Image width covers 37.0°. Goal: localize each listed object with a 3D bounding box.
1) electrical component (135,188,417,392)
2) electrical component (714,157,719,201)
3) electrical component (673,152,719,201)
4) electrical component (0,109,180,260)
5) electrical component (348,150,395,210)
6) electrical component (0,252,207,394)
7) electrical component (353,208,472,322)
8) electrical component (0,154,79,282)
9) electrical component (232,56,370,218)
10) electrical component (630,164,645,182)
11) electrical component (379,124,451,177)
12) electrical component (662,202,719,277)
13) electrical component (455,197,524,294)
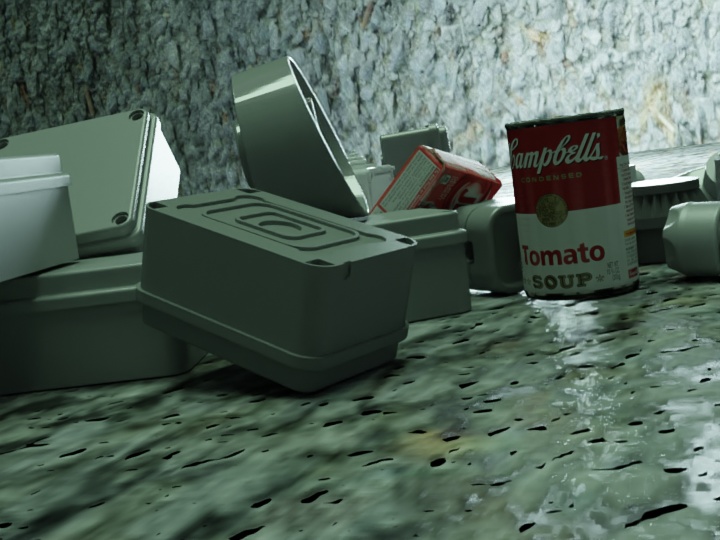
[{"bbox_3d":[-0.039,0.006,0.494,0.113,0.057,0.078,19,21,33],"label":"electrical component"},{"bbox_3d":[0.310,-0.057,0.744,0.121,0.063,0.079,-5,7,20],"label":"electrical component"},{"bbox_3d":[0.280,-0.065,0.821,0.077,0.044,0.079,-7,-35,5],"label":"electrical component"},{"bbox_3d":[-0.171,-0.035,0.649,0.109,0.056,0.108,-11,47,8],"label":"electrical component"},{"bbox_3d":[-0.007,-0.042,0.815,0.061,0.096,0.062,-5,6,21],"label":"electrical component"},{"bbox_3d":[-0.141,0.025,0.566,0.113,0.057,0.078,-7,7,4],"label":"electrical component"},{"bbox_3d":[0.000,0.000,0.623,0.113,0.057,0.078,-9,7,-17],"label":"electrical component"},{"bbox_3d":[-0.198,-0.024,0.534,0.078,0.057,0.113,-6,7,10],"label":"electrical component"},{"bbox_3d":[-0.036,-0.072,0.615,0.064,0.099,0.099,-13,7,0],"label":"electrical component"},{"bbox_3d":[0.184,-0.048,0.818,0.054,0.059,0.095,-4,8,29],"label":"electrical component"},{"bbox_3d":[0.051,-0.066,0.911,0.056,0.108,0.108,-10,7,3],"label":"electrical component"},{"bbox_3d":[0.207,-0.018,0.609,0.062,0.043,0.043,0,10,38],"label":"electrical component"},{"bbox_3d":[0.104,-0.019,0.685,0.095,0.053,0.059,-11,8,-28],"label":"electrical component"}]
